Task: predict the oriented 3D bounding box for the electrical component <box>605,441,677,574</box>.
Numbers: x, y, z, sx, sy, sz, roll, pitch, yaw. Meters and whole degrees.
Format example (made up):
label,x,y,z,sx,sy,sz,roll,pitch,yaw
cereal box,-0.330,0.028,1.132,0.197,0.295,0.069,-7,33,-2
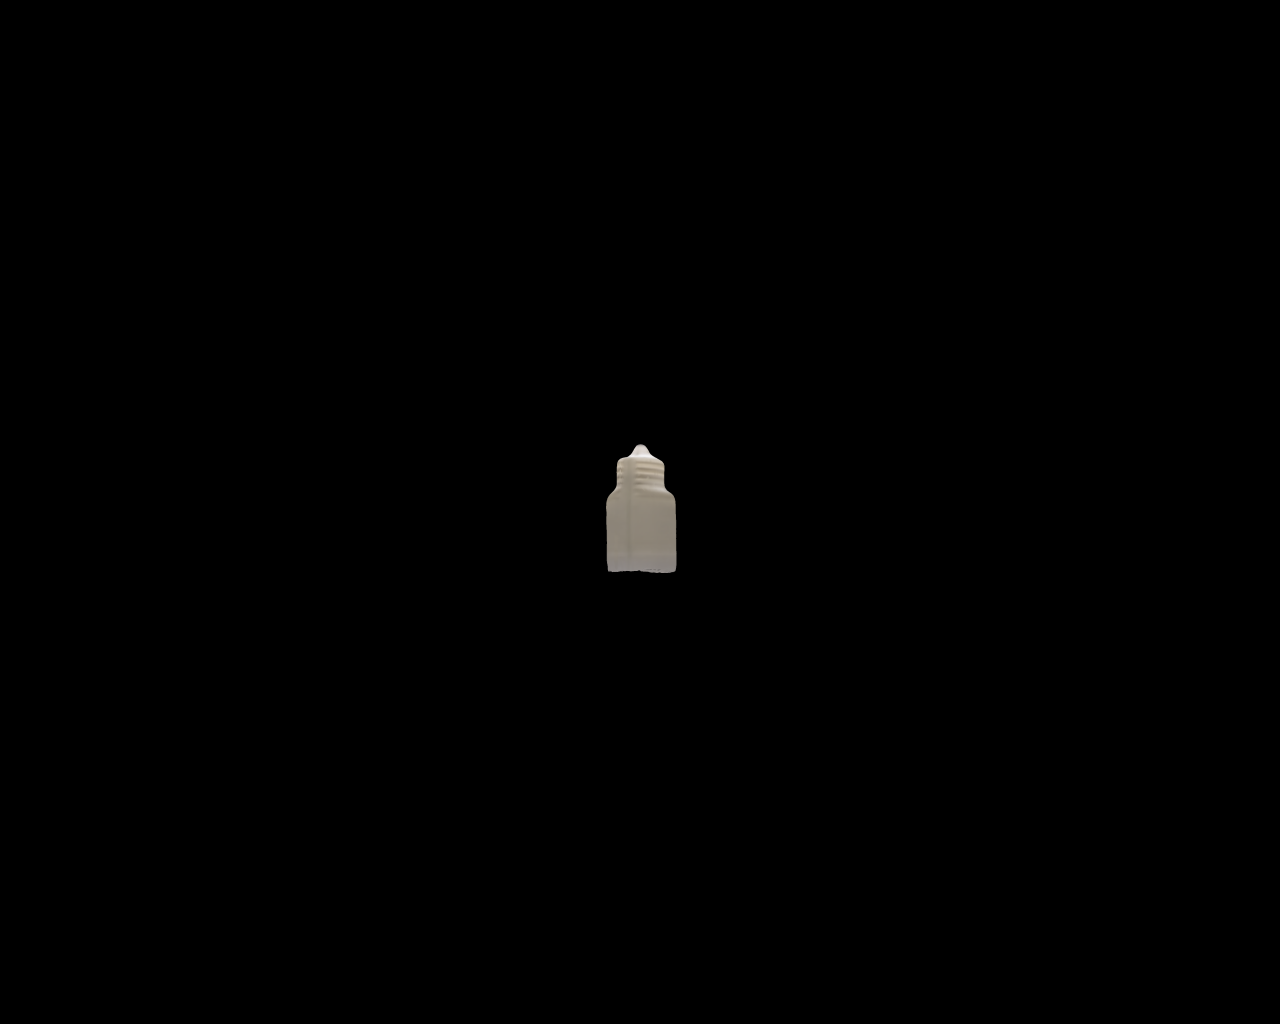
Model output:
label,x,y,z,sx,sy,sz,roll,pitch,yaw
electrical component,0.001,-0.003,0.650,0.043,0.081,0.043,0,-3,0
